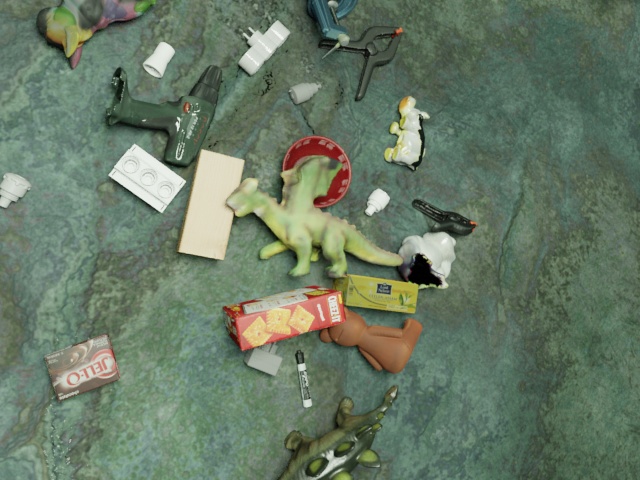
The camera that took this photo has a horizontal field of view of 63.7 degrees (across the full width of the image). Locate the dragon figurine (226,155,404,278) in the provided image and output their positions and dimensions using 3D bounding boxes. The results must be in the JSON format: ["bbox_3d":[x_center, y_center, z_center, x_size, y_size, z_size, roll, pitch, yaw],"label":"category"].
[{"bbox_3d":[0.003,-0.054,1.078,0.411,0.240,0.123,0,15,-22],"label":"dragon figurine"}]

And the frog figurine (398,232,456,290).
[{"bbox_3d":[0.254,0.036,1.221,0.137,0.120,0.163,35,40,-5],"label":"frog figurine"}]
